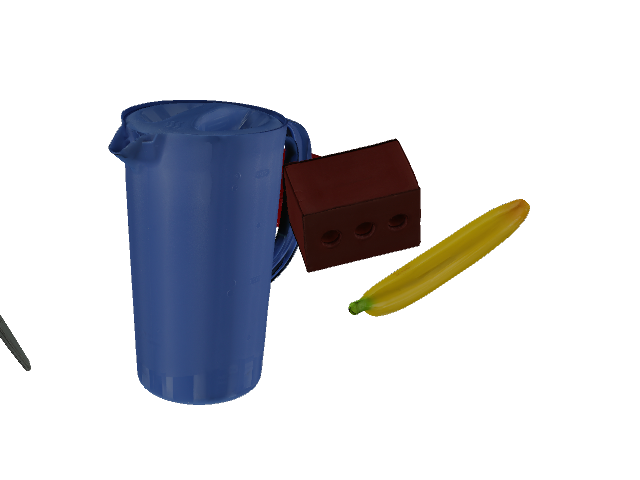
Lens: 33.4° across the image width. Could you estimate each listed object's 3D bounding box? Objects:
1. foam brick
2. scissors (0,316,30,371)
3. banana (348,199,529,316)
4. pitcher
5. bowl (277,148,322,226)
[{"bbox_3d":[0.020,-0.022,0.676,0.078,0.053,0.051,-14,45,-9],"label":"foam brick"},{"bbox_3d":[-0.345,0.033,1.076,0.016,0.201,0.096,-26,26,22],"label":"scissors"},{"bbox_3d":[0.117,0.023,1.035,0.198,0.037,0.069,-33,-1,0],"label":"banana"},{"bbox_3d":[-0.090,0.006,0.897,0.149,0.243,0.145,4,19,3],"label":"pitcher"},{"bbox_3d":[-0.051,-0.060,1.307,0.162,0.055,0.162,5,26,-3],"label":"bowl"}]
